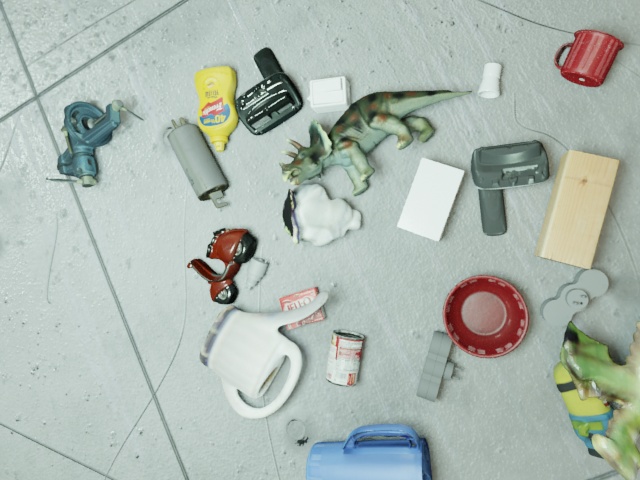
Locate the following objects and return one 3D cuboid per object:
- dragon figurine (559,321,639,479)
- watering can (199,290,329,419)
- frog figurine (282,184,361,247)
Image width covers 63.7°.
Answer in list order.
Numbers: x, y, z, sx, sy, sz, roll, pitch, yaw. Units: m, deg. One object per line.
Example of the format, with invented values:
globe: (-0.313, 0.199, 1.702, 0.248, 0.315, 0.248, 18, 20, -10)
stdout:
dragon figurine: (0.548, 0.201, 0.906, 0.243, 0.120, 0.416, 9, 72, -4)
watering can: (-0.129, 0.215, 1.106, 0.225, 0.104, 0.344, 29, 103, 14)
frog figurine: (0.003, -0.056, 1.114, 0.160, 0.121, 0.139, -6, 76, -22)
